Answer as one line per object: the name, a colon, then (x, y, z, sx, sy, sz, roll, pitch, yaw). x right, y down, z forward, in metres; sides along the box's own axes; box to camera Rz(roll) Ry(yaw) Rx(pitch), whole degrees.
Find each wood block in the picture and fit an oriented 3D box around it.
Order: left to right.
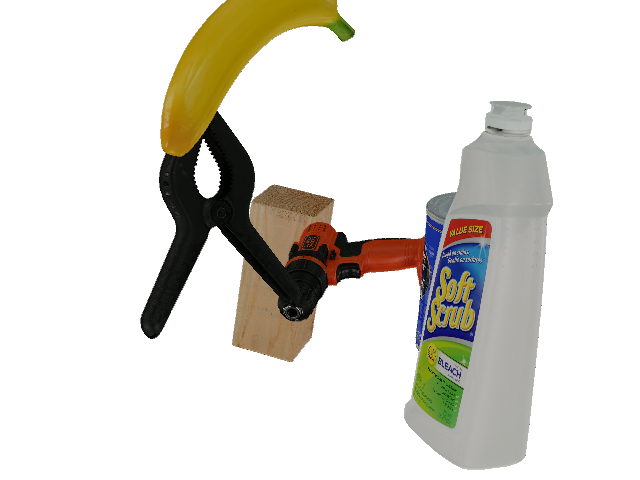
wood block: (-0.051, 0.042, 1.420, 0.090, 0.206, 0.090, 14, 21, 13)

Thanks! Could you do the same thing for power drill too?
power drill: (0.052, 0.034, 1.197, 0.188, 0.057, 0.184, 1, 29, 11)

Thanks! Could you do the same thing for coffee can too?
coffee can: (0.144, 0.036, 0.987, 0.103, 0.140, 0.103, 2, 20, -1)

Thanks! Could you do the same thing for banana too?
banana: (-0.043, -0.128, 0.697, 0.037, 0.069, 0.197, -10, 23, 49)

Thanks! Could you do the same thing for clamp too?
clamp: (-0.090, -0.021, 0.974, 0.164, 0.210, 0.036, -2, 2, -36)

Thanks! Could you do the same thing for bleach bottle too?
bleach bottle: (0.114, 0.027, 0.750, 0.068, 0.251, 0.103, -3, 17, -23)
